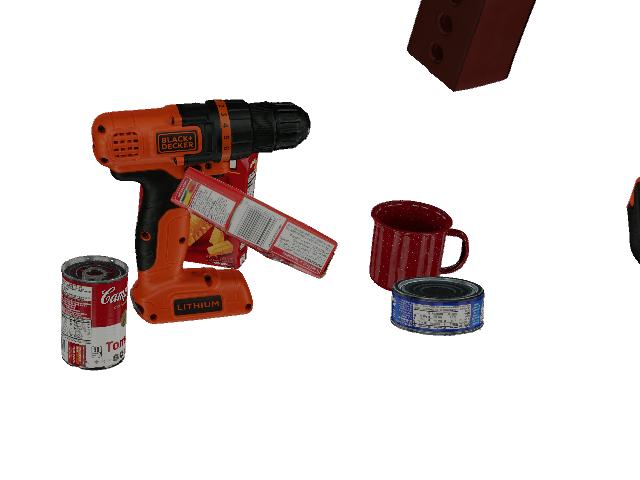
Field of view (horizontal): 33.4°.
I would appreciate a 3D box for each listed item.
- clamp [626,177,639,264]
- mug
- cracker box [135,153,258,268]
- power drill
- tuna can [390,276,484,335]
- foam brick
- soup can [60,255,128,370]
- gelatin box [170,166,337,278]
[{"bbox_3d":[0.267,0.020,0.694,0.120,0.039,0.171,-3,46,-21],"label":"clamp"},{"bbox_3d":[0.112,0.010,1.224,0.117,0.081,0.093,4,25,-4],"label":"mug"},{"bbox_3d":[-0.185,-0.074,1.603,0.164,0.214,0.072,10,19,6],"label":"cracker box"},{"bbox_3d":[-0.098,-0.028,0.915,0.184,0.188,0.057,-5,19,-14],"label":"power drill"},{"bbox_3d":[0.107,0.059,0.977,0.086,0.034,0.086,1,12,0],"label":"tuna can"},{"bbox_3d":[0.098,-0.144,0.687,0.051,0.078,0.053,-21,52,-32],"label":"foam brick"},{"bbox_3d":[-0.235,0.075,1.108,0.068,0.102,0.068,5,20,-2],"label":"soup can"},{"bbox_3d":[-0.043,-0.011,0.699,0.089,0.030,0.073,27,0,-40],"label":"gelatin box"}]
